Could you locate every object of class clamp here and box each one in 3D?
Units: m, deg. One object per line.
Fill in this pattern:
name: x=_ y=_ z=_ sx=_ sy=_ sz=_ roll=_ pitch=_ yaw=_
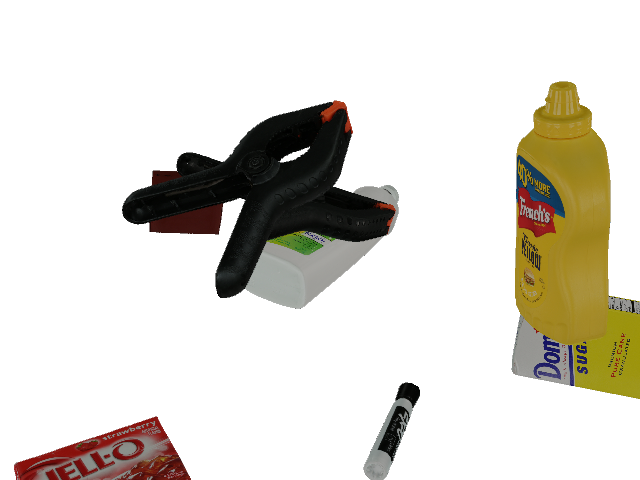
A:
clamp: x=-0.015 y=-0.027 z=0.982 sx=0.209 sy=0.036 sz=0.165 roll=10 pitch=21 yaw=-27
clamp: x=-0.052 y=-0.042 z=0.740 sx=0.120 sy=0.171 sz=0.039 roll=30 pitch=-31 yaw=26

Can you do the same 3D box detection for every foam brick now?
foam brick: x=-0.146 y=-0.042 z=1.163 sx=0.078 sy=0.051 sz=0.053 roll=2 pitch=28 yaw=-8

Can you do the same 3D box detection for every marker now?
marker: x=0.059 y=0.150 z=0.859 sx=0.020 sy=0.020 sz=0.121 roll=0 pitch=24 yaw=19

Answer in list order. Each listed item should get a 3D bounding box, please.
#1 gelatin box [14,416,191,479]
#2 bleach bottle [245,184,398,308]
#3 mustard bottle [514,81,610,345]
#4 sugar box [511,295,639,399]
gelatin box: x=-0.122 y=0.141 z=0.605 sx=0.089 sy=0.030 sz=0.073 roll=-15 pitch=28 yaw=-19
bleach bottle: x=0.013 y=-0.009 z=1.308 sx=0.103 sy=0.068 sz=0.250 roll=20 pitch=36 yaw=29
mustard bottle: x=0.179 y=-0.025 z=0.794 sx=0.058 sy=0.192 sz=0.096 roll=-11 pitch=27 yaw=-10
sugar box: x=0.285 y=0.103 z=1.062 sx=0.176 sy=0.093 sz=0.048 roll=9 pitch=22 yaw=8
